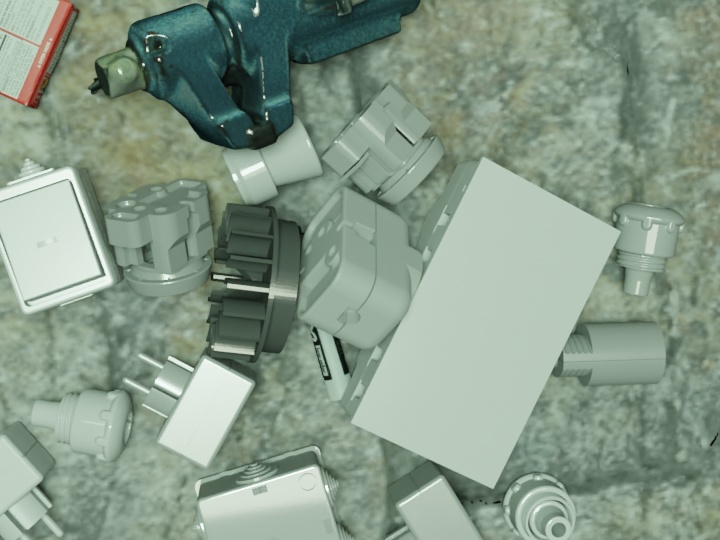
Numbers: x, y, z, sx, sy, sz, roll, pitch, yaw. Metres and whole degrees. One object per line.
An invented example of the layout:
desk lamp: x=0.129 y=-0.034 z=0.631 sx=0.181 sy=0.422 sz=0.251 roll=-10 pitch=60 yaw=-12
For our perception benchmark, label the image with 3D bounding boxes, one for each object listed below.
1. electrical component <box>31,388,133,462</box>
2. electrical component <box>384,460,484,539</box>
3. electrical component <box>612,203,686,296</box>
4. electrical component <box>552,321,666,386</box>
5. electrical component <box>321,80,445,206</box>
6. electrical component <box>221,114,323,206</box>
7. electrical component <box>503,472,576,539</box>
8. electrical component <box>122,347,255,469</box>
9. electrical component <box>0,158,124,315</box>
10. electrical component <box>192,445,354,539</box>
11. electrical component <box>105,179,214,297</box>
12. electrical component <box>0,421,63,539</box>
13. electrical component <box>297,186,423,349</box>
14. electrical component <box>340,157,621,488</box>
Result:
electrical component: x=-0.183 y=0.098 z=0.705 sx=0.062 sy=0.048 sz=0.048 roll=10 pitch=92 yaw=0
electrical component: x=0.042 y=0.187 z=0.731 sx=0.076 sy=0.047 sz=0.083 roll=-32 pitch=96 yaw=-3
electrical component: x=0.194 y=-0.014 z=0.737 sx=0.048 sy=0.048 sz=0.062 roll=7 pitch=99 yaw=-6
electrical component: x=0.163 y=0.058 z=0.738 sx=0.081 sy=0.043 sz=0.043 roll=-1 pitch=93 yaw=-6
electrical component: x=0.018 y=-0.080 z=0.705 sx=0.057 sy=0.058 sz=0.078 roll=43 pitch=50 yaw=-8
electrical component: x=-0.058 y=-0.071 z=0.707 sx=0.055 sy=0.045 sz=0.045 roll=-25 pitch=95 yaw=-4
electrical component: x=0.126 y=0.167 z=0.731 sx=0.048 sy=0.062 sz=0.048 roll=0 pitch=93 yaw=-6
electrical component: x=-0.117 y=0.081 z=0.708 sx=0.077 sy=0.047 sz=0.065 roll=29 pitch=90 yaw=-6
electrical component: x=-0.198 y=-0.026 z=0.687 sx=0.062 sy=0.061 sz=0.096 roll=-19 pitch=95 yaw=-4
electrical component: x=-0.057 y=0.175 z=0.719 sx=0.100 sy=0.048 sz=0.099 roll=-16 pitch=95 yaw=-5
electrical component: x=-0.126 y=-0.019 z=0.692 sx=0.058 sy=0.078 sz=0.057 roll=9 pitch=117 yaw=28
electrical component: x=-0.227 y=0.151 z=0.701 sx=0.066 sy=0.047 sz=0.076 roll=-40 pitch=96 yaw=-2
electrical component: x=0.000 y=0.000 z=0.682 sx=0.059 sy=0.095 sz=0.053 roll=27 pitch=126 yaw=-21
electrical component: x=0.076 y=0.033 z=0.713 sx=0.105 sy=0.060 sz=0.186 roll=27 pitch=89 yaw=-13
